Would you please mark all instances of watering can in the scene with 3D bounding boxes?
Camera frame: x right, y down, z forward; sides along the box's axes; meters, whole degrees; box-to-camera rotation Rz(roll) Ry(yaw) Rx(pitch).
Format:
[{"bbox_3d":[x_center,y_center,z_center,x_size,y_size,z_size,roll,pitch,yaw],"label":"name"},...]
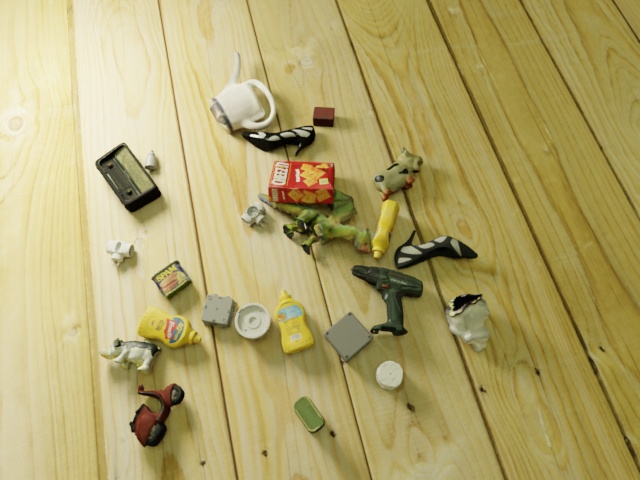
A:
[{"bbox_3d":[-0.304,-0.528,1.892,0.225,0.102,0.352,-29,71,-10],"label":"watering can"}]

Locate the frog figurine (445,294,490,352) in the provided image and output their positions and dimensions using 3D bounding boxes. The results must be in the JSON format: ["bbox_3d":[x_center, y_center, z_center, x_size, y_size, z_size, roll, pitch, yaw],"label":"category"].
[{"bbox_3d":[0.459,0.248,1.561,0.139,0.123,0.158,-36,107,-21],"label":"frog figurine"}]

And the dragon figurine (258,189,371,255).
[{"bbox_3d":[0.005,-0.086,1.717,0.246,0.119,0.415,-33,63,-30],"label":"dragon figurine"}]
